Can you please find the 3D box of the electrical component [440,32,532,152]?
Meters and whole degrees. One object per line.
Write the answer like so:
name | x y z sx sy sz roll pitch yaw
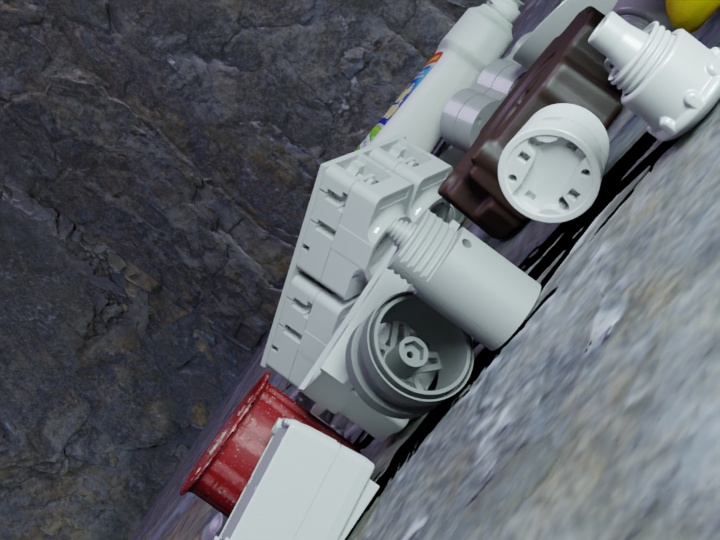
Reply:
electrical component | 0.141 -0.146 0.924 0.138 0.074 0.052 -42 -44 -18

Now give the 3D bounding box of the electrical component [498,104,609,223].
electrical component | 0.108 -0.060 0.591 0.055 0.055 0.047 -51 1 36

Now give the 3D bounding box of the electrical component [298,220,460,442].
electrical component | 0.025 0.037 0.648 0.121 0.063 0.078 -56 4 -30

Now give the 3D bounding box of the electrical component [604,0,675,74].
electrical component | 0.172 -0.146 0.663 0.062 0.043 0.043 -57 5 -18

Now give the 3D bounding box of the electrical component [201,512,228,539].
electrical component | -0.098 0.205 0.803 0.043 0.043 0.062 -57 3 -38

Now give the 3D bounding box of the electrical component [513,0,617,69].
electrical component | 0.176 -0.194 0.869 0.099 0.064 0.099 -54 4 5

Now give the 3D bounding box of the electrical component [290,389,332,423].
electrical component | -0.059 0.136 0.928 0.055 0.048 0.066 -43 8 26

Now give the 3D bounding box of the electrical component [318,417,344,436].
electrical component | -0.046 0.120 0.774 0.048 0.062 0.048 -53 6 8

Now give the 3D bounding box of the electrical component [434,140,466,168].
electrical component | 0.118 -0.124 1.017 0.108 0.056 0.109 -55 4 -19

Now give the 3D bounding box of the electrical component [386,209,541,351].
electrical component | 0.048 0.001 0.558 0.043 0.081 0.043 -53 4 5

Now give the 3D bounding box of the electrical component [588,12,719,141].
electrical component | 0.134 -0.093 0.494 0.048 0.062 0.048 -53 4 5

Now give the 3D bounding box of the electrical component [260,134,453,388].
electrical component | 0.000 0.000 0.832 0.105 0.060 0.186 -28 -36 -50

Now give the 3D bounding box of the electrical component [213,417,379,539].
electrical component | -0.037 0.136 0.589 0.096 0.061 0.062 -62 5 -11

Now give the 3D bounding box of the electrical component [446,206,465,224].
electrical component | 0.069 -0.048 1.021 0.045 0.045 0.055 -56 5 -36
